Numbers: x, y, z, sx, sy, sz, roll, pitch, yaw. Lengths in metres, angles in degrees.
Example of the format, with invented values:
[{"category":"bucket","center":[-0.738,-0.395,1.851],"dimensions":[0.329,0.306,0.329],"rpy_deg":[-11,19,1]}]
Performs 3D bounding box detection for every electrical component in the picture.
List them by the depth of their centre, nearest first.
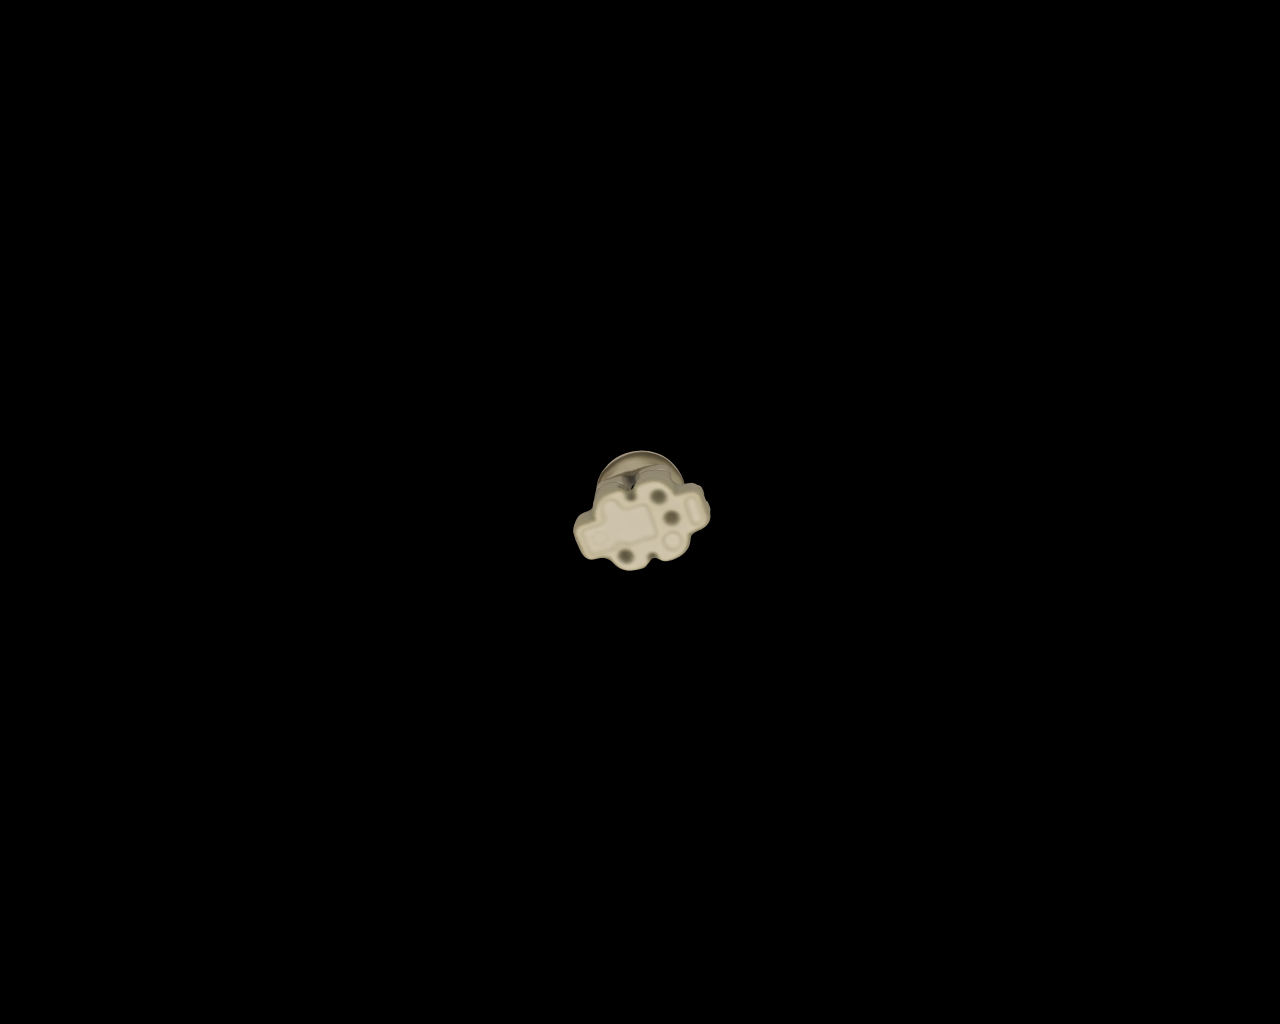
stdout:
[{"category":"electrical component","center":[0.001,-0.003,0.650],"dimensions":[0.078,0.058,0.057],"rpy_deg":[-17,22,7]}]
